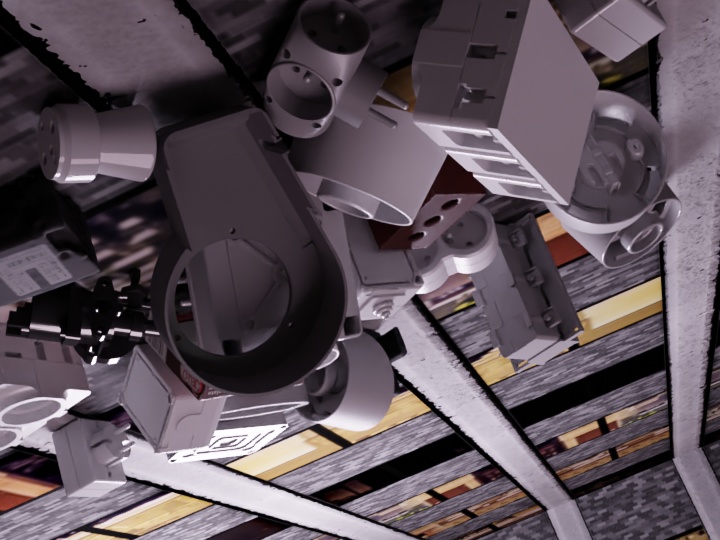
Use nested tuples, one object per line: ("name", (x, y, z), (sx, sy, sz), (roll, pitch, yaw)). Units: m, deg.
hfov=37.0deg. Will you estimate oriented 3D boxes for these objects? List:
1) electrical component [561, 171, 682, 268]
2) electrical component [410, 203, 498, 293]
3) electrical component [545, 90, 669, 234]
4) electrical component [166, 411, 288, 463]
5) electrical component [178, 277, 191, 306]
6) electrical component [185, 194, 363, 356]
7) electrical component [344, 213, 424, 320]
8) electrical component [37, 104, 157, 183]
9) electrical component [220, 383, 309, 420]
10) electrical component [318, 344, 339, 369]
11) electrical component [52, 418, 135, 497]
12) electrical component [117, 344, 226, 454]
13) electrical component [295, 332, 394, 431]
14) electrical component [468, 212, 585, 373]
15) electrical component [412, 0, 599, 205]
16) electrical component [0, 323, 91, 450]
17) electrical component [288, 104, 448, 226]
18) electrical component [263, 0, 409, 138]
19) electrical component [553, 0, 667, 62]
("electrical component", (0.246, -0.050, 1.001), (0.099, 0.064, 0.099), (-26, 149, -17))
("electrical component", (0.052, -0.005, 0.919), (0.138, 0.052, 0.073), (-23, 157, 3))
("electrical component", (0.181, -0.079, 0.815), (0.099, 0.099, 0.064), (-21, 164, 1))
("electrical component", (-0.141, 0.150, 1.089), (0.113, 0.057, 0.078), (2, 148, -43))
("electrical component", (-0.102, 0.013, 0.810), (0.077, 0.065, 0.047), (-5, 152, -33))
("electrical component", (-0.063, 0.004, 0.758), (0.109, 0.108, 0.056), (-10, 180, -25))
("electrical component", (0.000, 0.000, 0.828), (0.062, 0.096, 0.061), (-4, 151, -36))
("electrical component", (-0.149, -0.072, 0.609), (0.055, 0.045, 0.045), (-5, 152, -33))
("electrical component", (-0.105, 0.102, 1.001), (0.108, 0.060, 0.108), (-9, 169, -2))
("electrical component", (-0.050, 0.035, 0.888), (0.043, 0.077, 0.079), (-18, 157, -8))
("electrical component", (-0.248, 0.174, 1.040), (0.077, 0.065, 0.047), (-30, 156, 20))
("electrical component", (-0.164, 0.106, 0.935), (0.061, 0.096, 0.061), (0, 120, -40))
("electrical component", (-0.022, 0.104, 1.040), (0.064, 0.099, 0.099), (12, 141, -43))
("electrical component", (0.138, 0.019, 0.957), (0.063, 0.121, 0.079), (8, 144, -44))
("electrical component", (0.092, -0.107, 0.670), (0.062, 0.089, 0.150), (12, 172, 28))
("electrical component", (-0.309, 0.089, 0.807), (0.105, 0.060, 0.186), (-32, 155, 25))
("electrical component", (0.002, -0.070, 0.698), (0.099, 0.064, 0.099), (21, 174, 2))
("electrical component", (-0.010, -0.107, 0.619), (0.079, 0.044, 0.077), (29, 144, -3))
("electrical component", (0.163, -0.173, 0.648), (0.077, 0.047, 0.066), (-35, 153, 29))
